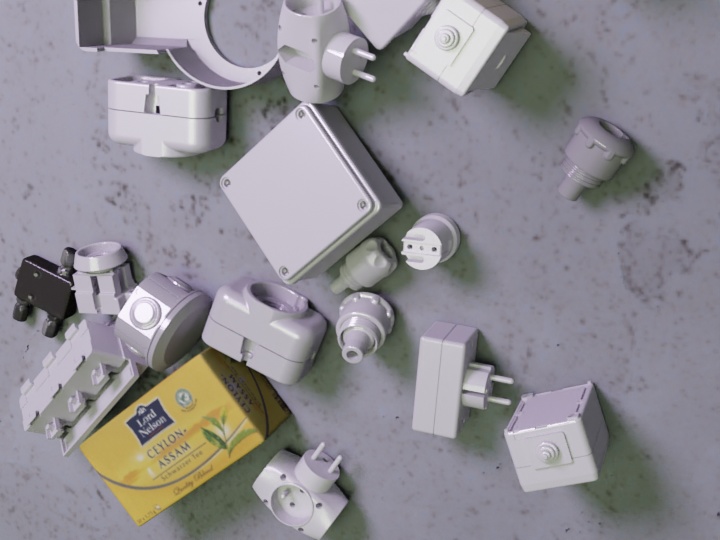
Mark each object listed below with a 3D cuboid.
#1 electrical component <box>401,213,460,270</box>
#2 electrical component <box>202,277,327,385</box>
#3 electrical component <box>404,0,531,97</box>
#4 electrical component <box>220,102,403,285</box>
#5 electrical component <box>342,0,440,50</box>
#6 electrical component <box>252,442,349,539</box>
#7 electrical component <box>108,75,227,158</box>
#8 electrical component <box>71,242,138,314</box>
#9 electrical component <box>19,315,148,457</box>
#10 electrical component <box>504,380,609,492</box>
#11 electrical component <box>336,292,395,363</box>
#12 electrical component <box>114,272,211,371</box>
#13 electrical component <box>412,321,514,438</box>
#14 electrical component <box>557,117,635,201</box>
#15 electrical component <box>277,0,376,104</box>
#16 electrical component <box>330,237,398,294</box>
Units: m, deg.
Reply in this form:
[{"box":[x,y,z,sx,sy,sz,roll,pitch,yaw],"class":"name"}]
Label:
[{"box":[0.056,-0.022,0.865,0.040,0.046,0.040,5,106,19],"class":"electrical component"},{"box":[-0.081,0.048,0.928,0.095,0.054,0.059,26,112,11],"class":"electrical component"},{"box":[0.080,-0.167,0.789,0.061,0.096,0.061,37,114,6],"class":"electrical component"},{"box":[-0.041,-0.062,0.874,0.109,0.056,0.108,-39,78,24],"class":"electrical component"},{"box":[0.023,-0.230,0.805,0.099,0.048,0.100,50,135,1],"class":"electrical component"},{"box":[-0.044,0.187,0.959,0.077,0.044,0.079,37,113,7],"class":"electrical component"},{"box":[-0.163,-0.129,0.908,0.095,0.054,0.059,9,107,17],"class":"electrical component"},{"box":[-0.232,0.007,0.976,0.066,0.048,0.055,1,113,19],"class":"electrical component"},{"box":[-0.259,0.103,0.995,0.121,0.063,0.078,-46,46,24],"class":"electrical component"},{"box":[0.156,0.136,0.845,0.062,0.096,0.061,-15,99,22],"class":"electrical component"},{"box":[0.001,0.052,0.893,0.048,0.062,0.048,7,126,10],"class":"electrical component"},{"box":[-0.172,0.044,0.947,0.051,0.080,0.080,33,113,14],"class":"electrical component"},{"box":[0.088,0.093,0.884,0.076,0.047,0.083,10,107,18],"class":"electrical component"},{"box":[0.172,-0.081,0.809,0.048,0.048,0.062,35,120,7],"class":"electrical component"},{"box":[-0.020,-0.165,0.818,0.079,0.043,0.077,26,140,26],"class":"electrical component"},{"box":[0.000,0.000,0.897,0.061,0.035,0.035,-36,91,27],"class":"electrical component"}]
